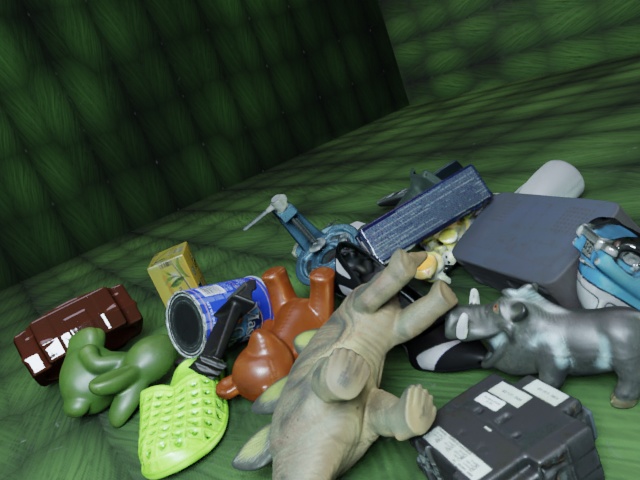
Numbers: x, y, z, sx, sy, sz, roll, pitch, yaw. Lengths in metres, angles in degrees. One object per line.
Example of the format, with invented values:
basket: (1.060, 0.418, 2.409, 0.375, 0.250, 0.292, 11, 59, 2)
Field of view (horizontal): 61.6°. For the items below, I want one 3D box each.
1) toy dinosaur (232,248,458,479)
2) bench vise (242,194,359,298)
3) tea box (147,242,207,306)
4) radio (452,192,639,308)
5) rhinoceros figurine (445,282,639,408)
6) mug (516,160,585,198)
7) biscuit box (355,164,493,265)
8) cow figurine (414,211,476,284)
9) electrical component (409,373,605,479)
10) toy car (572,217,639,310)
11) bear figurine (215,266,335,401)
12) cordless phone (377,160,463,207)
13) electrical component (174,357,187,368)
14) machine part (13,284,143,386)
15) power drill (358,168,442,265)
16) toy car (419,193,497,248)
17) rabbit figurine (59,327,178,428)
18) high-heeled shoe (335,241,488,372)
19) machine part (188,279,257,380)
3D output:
toy dinosaur: (0.009, 0.156, 0.503, 0.198, 0.105, 0.471, -43, 5, 45)
bench vise: (-0.009, 0.005, 0.870, 0.129, 0.240, 0.224, -43, 34, 0)
tea box: (-0.236, 0.099, 0.958, 0.068, 0.169, 0.098, -22, 17, -4)
radio: (0.285, 0.010, 0.707, 0.131, 0.073, 0.230, -50, 18, -6)
rhinoceros figurine: (0.217, 0.096, 0.521, 0.191, 0.112, 0.073, 0, 27, 33)
mug: (0.387, -0.081, 0.946, 0.107, 0.080, 0.110, -38, 26, -22)
biscuit box: (0.153, -0.033, 0.791, 0.203, 0.063, 0.059, -30, -7, -9)
cow figurine: (0.194, 0.019, 0.856, 0.068, 0.098, 0.167, 15, 50, 38)
electrical component: (0.158, 0.170, 0.444, 0.134, 0.058, 0.115, -25, 18, -15)
toy car: (0.318, 0.052, 0.536, 0.109, 0.162, 0.103, -87, 22, -69)
bear figurine: (-0.058, 0.127, 0.729, 0.120, 0.131, 0.196, 0, 18, 29)
cordless phone: (0.232, -0.112, 1.238, 0.146, 0.088, 0.184, -33, 16, -37)
electrical component: (-0.199, 0.185, 0.900, 0.094, 0.021, 0.063, -24, 16, -9)
machine part: (-0.433, 0.170, 0.976, 0.201, 0.087, 0.201, -30, -11, -28)
power drill: (0.146, -0.022, 0.947, 0.207, 0.086, 0.232, -58, 13, 5)
toy car: (0.261, -0.035, 0.997, 0.202, 0.056, 0.074, -23, 22, -2)
rabbit figurine: (-0.304, 0.194, 0.818, 0.170, 0.121, 0.159, -21, 22, 9)
high-heeled shoe: (0.105, 0.071, 0.672, 0.086, 0.145, 0.249, -30, 16, -26)
machine part: (-0.128, 0.118, 0.727, 0.084, 0.039, 0.139, -30, 31, 45)
